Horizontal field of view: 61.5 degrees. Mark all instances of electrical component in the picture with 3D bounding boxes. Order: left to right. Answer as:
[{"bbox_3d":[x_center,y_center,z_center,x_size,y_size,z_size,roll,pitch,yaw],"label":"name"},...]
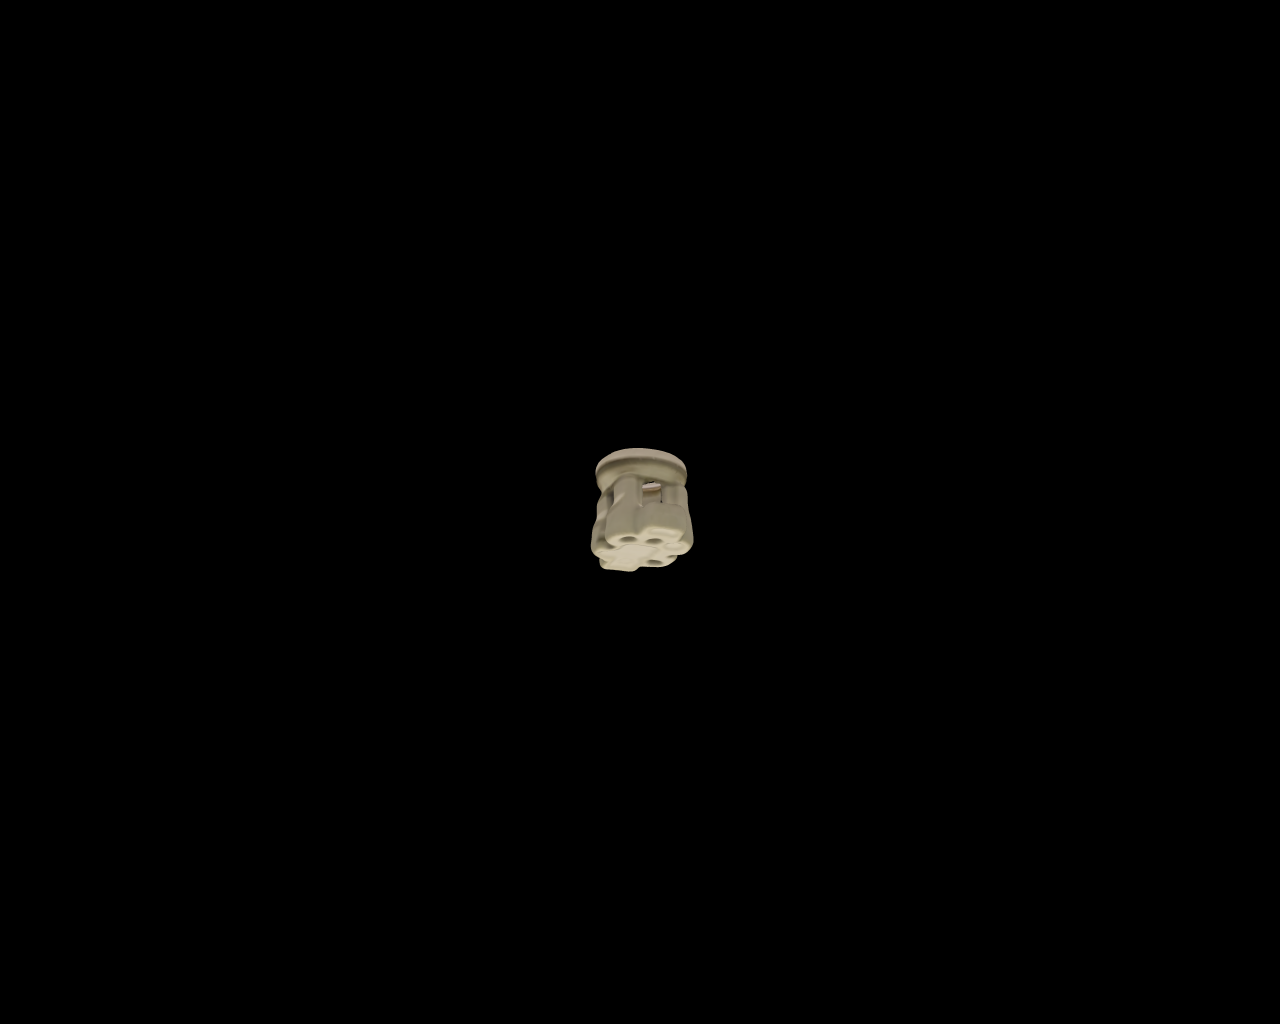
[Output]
[{"bbox_3d":[0.001,-0.003,0.650,0.058,0.057,0.078,9,-24,-22],"label":"electrical component"}]
